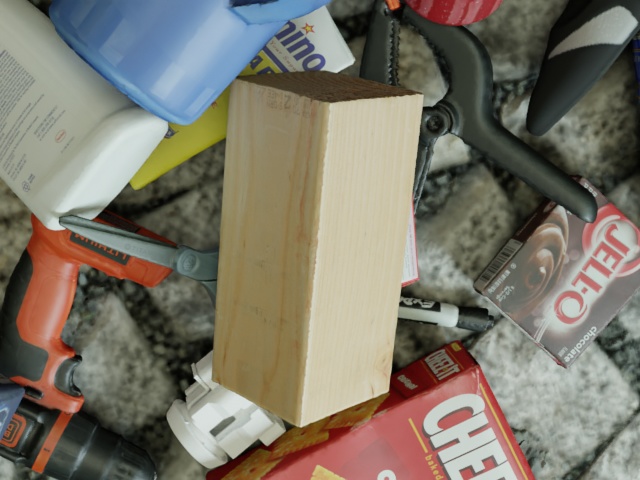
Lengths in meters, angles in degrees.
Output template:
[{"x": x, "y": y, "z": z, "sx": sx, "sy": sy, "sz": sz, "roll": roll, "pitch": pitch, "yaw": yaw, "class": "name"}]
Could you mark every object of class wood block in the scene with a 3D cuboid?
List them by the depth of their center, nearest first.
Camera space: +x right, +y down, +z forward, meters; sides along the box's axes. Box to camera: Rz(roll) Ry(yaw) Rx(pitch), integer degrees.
[{"x": -0.005, "y": 0.001, "z": 0.692, "sx": 0.090, "sy": 0.090, "sz": 0.206, "roll": -14, "pitch": 116, "yaw": -45, "class": "wood block"}]

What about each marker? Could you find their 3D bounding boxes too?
[{"x": 0.068, "y": 0.051, "z": 0.782, "sx": 0.121, "sy": 0.020, "sz": 0.020, "roll": 9, "pitch": 97, "yaw": -6, "class": "marker"}]

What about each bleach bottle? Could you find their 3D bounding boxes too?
[{"x": -0.217, "y": -0.127, "z": 0.686, "sx": 0.251, "sy": 0.068, "sz": 0.103, "roll": 47, "pitch": 113, "yaw": 8, "class": "bleach bottle"}]

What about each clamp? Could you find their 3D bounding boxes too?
[{"x": 0.076, "y": -0.074, "z": 0.747, "sx": 0.165, "sy": 0.036, "sz": 0.210, "roll": -26, "pitch": 92, "yaw": 19, "class": "clamp"}]

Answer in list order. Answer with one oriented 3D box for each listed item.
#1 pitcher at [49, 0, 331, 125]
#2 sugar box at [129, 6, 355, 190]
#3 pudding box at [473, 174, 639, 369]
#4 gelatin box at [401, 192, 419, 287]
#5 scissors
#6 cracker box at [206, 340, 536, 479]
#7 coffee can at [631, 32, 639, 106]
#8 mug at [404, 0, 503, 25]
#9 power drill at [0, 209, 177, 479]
[{"x": -0.038, "y": -0.183, "z": 0.610, "sx": 0.145, "sy": 0.149, "sz": 0.243, "roll": 40, "pitch": 97, "yaw": -5, "class": "pitcher"}, {"x": -0.074, "y": -0.118, "z": 0.732, "sx": 0.176, "sy": 0.048, "sz": 0.093, "roll": -31, "pitch": 99, "yaw": 2, "class": "sugar box"}, {"x": 0.181, "y": 0.022, "z": 0.777, "sx": 0.090, "sy": 0.039, "sz": 0.113, "roll": 41, "pitch": 94, "yaw": -10, "class": "pudding box"}, {"x": 0.029, "y": -0.013, "z": 0.743, "sx": 0.030, "sy": 0.073, "sz": 0.089, "roll": -15, "pitch": 103, "yaw": -46, "class": "gelatin box"}, {"x": -0.076, "y": 0.001, "z": 0.719, "sx": 0.201, "sy": 0.016, "sz": 0.096, "roll": 41, "pitch": 77, "yaw": -39, "class": "scissors"}, {"x": 0.048, "y": 0.197, "z": 0.773, "sx": 0.213, "sy": 0.072, "sz": 0.164, "roll": -28, "pitch": 103, "yaw": 0, "class": "cracker box"}, {"x": 0.274, "y": -0.081, "z": 0.737, "sx": 0.102, "sy": 0.103, "sz": 0.140, "roll": -10, "pitch": 99, "yaw": -3, "class": "coffee can"}, {"x": 0.103, "y": -0.198, "z": 0.693, "sx": 0.117, "sy": 0.081, "sz": 0.093, "roll": -24, "pitch": 75, "yaw": -15, "class": "mug"}, {"x": -0.169, "y": 0.075, "z": 0.746, "sx": 0.184, "sy": 0.057, "sz": 0.188, "roll": 27, "pitch": 95, "yaw": -7, "class": "power drill"}]
